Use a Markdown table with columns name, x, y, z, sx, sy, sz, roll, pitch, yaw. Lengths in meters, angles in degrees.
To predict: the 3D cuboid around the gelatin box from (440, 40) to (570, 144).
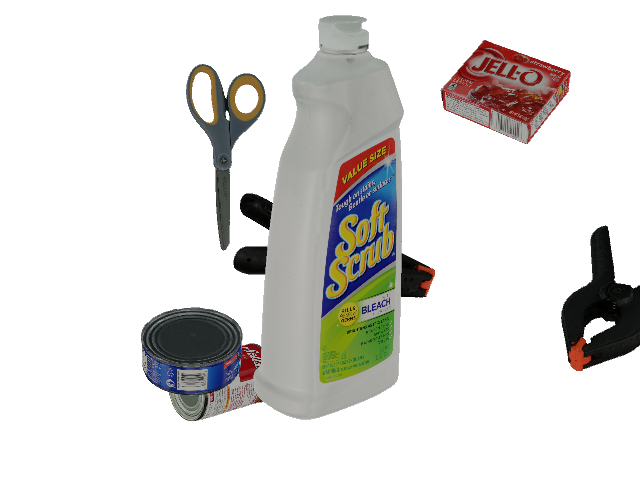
| name | x | y | z | sx | sy | sz | roll | pitch | yaw |
| --- | --- | --- | --- | --- | --- | --- | --- | --- | --- |
| gelatin box | 0.162 | -0.132 | 0.938 | 0.089 | 0.073 | 0.030 | 28 | -28 | 27 |

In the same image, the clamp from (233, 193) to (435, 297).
| name | x | y | z | sx | sy | sz | roll | pitch | yaw |
| --- | --- | --- | --- | --- | --- | --- | --- | --- | --- |
| clamp | 0.010 | 0.018 | 1.046 | 0.210 | 0.036 | 0.164 | 19 | 22 | -2 |

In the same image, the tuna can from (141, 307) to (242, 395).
| name | x | y | z | sx | sy | sz | roll | pitch | yaw |
| --- | --- | --- | --- | --- | --- | --- | --- | --- | --- |
| tuna can | -0.109 | 0.094 | 0.910 | 0.086 | 0.034 | 0.086 | 3 | 29 | -2 |

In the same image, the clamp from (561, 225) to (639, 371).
| name | x | y | z | sx | sy | sz | roll | pitch | yaw |
| --- | --- | --- | --- | --- | --- | --- | --- | --- | --- |
| clamp | 0.271 | 0.050 | 0.997 | 0.171 | 0.039 | 0.120 | -36 | 41 | -27 |

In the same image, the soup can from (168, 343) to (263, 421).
| name | x | y | z | sx | sy | sz | roll | pitch | yaw |
| --- | --- | --- | --- | --- | --- | --- | --- | --- | --- |
| soup can | -0.109 | 0.156 | 1.177 | 0.102 | 0.068 | 0.069 | -9 | 6 | -44 |

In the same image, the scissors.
| name | x | y | z | sx | sy | sz | roll | pitch | yaw |
| --- | --- | --- | --- | --- | --- | --- | --- | --- | --- |
| scissors | -0.090 | -0.097 | 1.160 | 0.096 | 0.202 | 0.016 | -15 | -3 | -18 |

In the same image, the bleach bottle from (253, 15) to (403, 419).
| name | x | y | z | sx | sy | sz | roll | pitch | yaw |
| --- | --- | --- | --- | --- | --- | --- | --- | --- | --- |
| bleach bottle | 0.007 | -0.016 | 0.691 | 0.102 | 0.251 | 0.068 | -15 | 25 | -36 |
